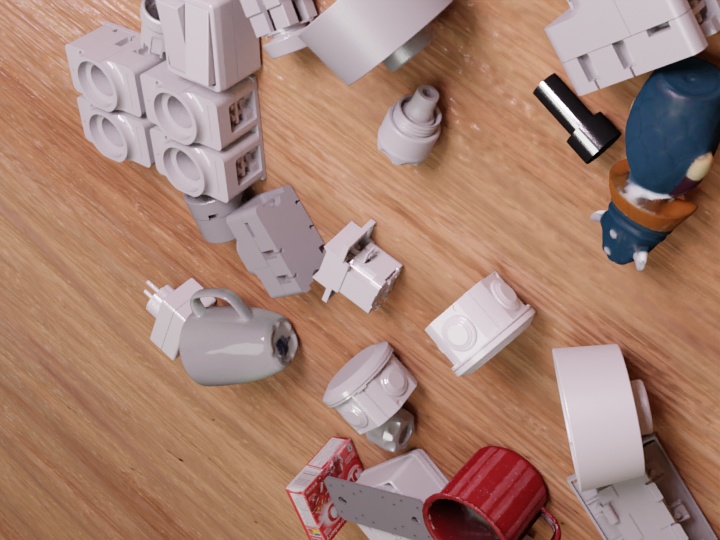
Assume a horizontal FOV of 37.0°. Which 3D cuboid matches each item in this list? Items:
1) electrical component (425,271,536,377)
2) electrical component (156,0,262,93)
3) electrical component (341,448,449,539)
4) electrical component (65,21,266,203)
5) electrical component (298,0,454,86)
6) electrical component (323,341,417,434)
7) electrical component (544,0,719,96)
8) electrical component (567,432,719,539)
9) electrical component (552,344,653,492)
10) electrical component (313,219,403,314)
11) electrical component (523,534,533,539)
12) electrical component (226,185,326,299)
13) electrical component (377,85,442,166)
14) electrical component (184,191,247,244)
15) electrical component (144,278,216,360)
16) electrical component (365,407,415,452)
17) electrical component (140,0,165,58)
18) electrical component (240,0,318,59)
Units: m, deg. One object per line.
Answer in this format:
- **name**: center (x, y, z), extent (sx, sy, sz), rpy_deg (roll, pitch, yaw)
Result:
- **electrical component**: center (0.095, 0.043, 0.851), extent (0.051, 0.080, 0.080), rpy_deg (50, 143, 7)
- **electrical component**: center (-0.124, -0.200, 0.870), extent (0.062, 0.061, 0.096), rpy_deg (26, 137, 27)
- **electrical component**: center (0.051, 0.246, 1.086), extent (0.108, 0.056, 0.109), rpy_deg (51, 143, -3)
- **electrical component**: center (-0.179, -0.143, 0.975), extent (0.186, 0.060, 0.105), rpy_deg (24, 136, 28)
- **electrical component**: center (0.018, -0.169, 0.725), extent (0.060, 0.108, 0.108), rpy_deg (50, 143, -11)
- **electrical component**: center (0.009, 0.108, 0.991), extent (0.051, 0.080, 0.080), rpy_deg (48, 143, -8)
- **electrical component**: center (0.162, -0.150, 0.641), extent (0.089, 0.050, 0.055), rpy_deg (-14, 111, 49)
- **electrical component**: center (0.231, 0.202, 0.856), extent (0.079, 0.063, 0.121), rpy_deg (-31, 101, 11)
- **electrical component**: center (0.184, 0.106, 0.801), extent (0.060, 0.108, 0.108), rpy_deg (-11, 120, 8)
- **electrical component**: center (0.000, 0.000, 0.938), extent (0.064, 0.042, 0.081), rpy_deg (36, 141, 11)
- **electrical component**: center (0.127, 0.250, 1.029), extent (0.065, 0.044, 0.044), rpy_deg (43, 142, 15)
- **electrical component**: center (-0.075, -0.024, 0.982), extent (0.056, 0.050, 0.089), rpy_deg (-12, 113, 48)
- **electrical component**: center (0.040, -0.110, 0.802), extent (0.043, 0.043, 0.062), rpy_deg (40, 140, 11)
- **electrical component**: center (-0.131, -0.057, 1.007), extent (0.055, 0.055, 0.047), rpy_deg (12, 133, 38)
- **electrical component**: center (-0.207, 0.042, 1.170), extent (0.076, 0.047, 0.083), rpy_deg (41, 142, 10)
- **electrical component**: center (0.019, 0.147, 1.043), extent (0.062, 0.043, 0.043), rpy_deg (23, 136, 31)
- **electrical component**: center (-0.170, -0.210, 0.926), extent (0.040, 0.040, 0.046), rpy_deg (41, 147, 10)
- **electrical component**: center (-0.058, -0.195, 0.824), extent (0.066, 0.048, 0.055), rpy_deg (-6, 110, 47)
